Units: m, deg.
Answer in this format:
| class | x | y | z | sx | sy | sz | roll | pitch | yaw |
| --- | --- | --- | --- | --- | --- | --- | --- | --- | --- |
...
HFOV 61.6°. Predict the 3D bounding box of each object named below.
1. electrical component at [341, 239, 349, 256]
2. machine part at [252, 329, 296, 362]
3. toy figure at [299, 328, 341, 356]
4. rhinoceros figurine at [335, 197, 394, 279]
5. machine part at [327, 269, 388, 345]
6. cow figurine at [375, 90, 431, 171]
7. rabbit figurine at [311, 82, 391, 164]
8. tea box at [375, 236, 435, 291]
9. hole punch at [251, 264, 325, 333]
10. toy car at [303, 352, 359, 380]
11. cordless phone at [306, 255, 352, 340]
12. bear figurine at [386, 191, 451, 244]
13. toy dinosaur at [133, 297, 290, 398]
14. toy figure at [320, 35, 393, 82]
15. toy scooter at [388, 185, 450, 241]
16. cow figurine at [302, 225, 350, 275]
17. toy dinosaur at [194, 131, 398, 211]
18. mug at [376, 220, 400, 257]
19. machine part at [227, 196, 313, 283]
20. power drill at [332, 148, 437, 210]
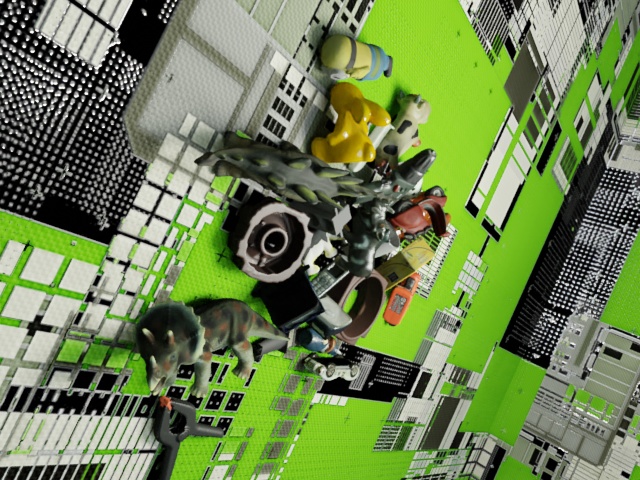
| class | x | y | z | sx | sy | sz | roll | pitch | yaw |
| --- | --- | --- | --- | --- | --- | --- | --- | --- | --- |
| electrical component | 0.068 | 0.007 | 1.326 | 0.063 | 0.021 | 0.093 | -89 | 157 | -46 |
| machine part | -0.105 | 0.240 | 1.250 | 0.139 | 0.039 | 0.084 | -20 | 131 | -45 |
| toy figure | 0.004 | 0.261 | 1.365 | 0.058 | 0.064 | 0.154 | -60 | 144 | -2 |
| rhinoceros figurine | 0.104 | -0.006 | 1.213 | 0.073 | 0.112 | 0.190 | -4 | 113 | -52 |
| machine part | 0.081 | 0.159 | 1.390 | 0.201 | 0.087 | 0.200 | -59 | 142 | -8 |
| cow figurine | 0.201 | -0.277 | 1.319 | 0.195 | 0.086 | 0.127 | -47 | 140 | -18 |
| rabbit figurine | 0.059 | -0.247 | 1.129 | 0.122 | 0.162 | 0.173 | -5 | 95 | -36 |
| tea box | 0.218 | 0.069 | 1.447 | 0.098 | 0.068 | 0.169 | -32 | 172 | -35 |
| hole punch | -0.060 | 0.130 | 1.168 | 0.142 | 0.116 | 0.092 | -29 | 154 | 3 |
| toy car | 0.034 | 0.340 | 1.432 | 0.201 | 0.074 | 0.056 | 18 | 94 | -52 |
| cordless phone | 0.036 | 0.129 | 1.264 | 0.184 | 0.147 | 0.088 | -41 | 156 | -21 |
| bear figurine | 0.247 | -0.052 | 1.453 | 0.196 | 0.132 | 0.120 | -40 | 119 | -38 |
| toy dinosaur | -0.202 | 0.181 | 1.048 | 0.405 | 0.131 | 0.192 | -20 | 123 | -51 |
| toy figure | 0.076 | -0.377 | 1.120 | 0.180 | 0.082 | 0.089 | -14 | 100 | -38 |
| toy scooter | 0.266 | -0.052 | 1.371 | 0.184 | 0.075 | 0.135 | -25 | 88 | -23 |
| cow figurine | -0.003 | -0.005 | 1.226 | 0.167 | 0.068 | 0.098 | -44 | 131 | -28 |
| toy dinosaur | -0.030 | -0.118 | 1.028 | 0.471 | 0.199 | 0.105 | 0 | 111 | -48 |
| mug | 0.132 | -0.003 | 1.365 | 0.107 | 0.109 | 0.081 | -33 | 164 | 28 |
| machine part | -0.101 | 0.000 | 1.092 | 0.179 | 0.056 | 0.179 | -14 | 117 | -30 |
| power drill | 0.139 | -0.133 | 1.254 | 0.207 | 0.086 | 0.232 | -18 | 161 | -36 |
